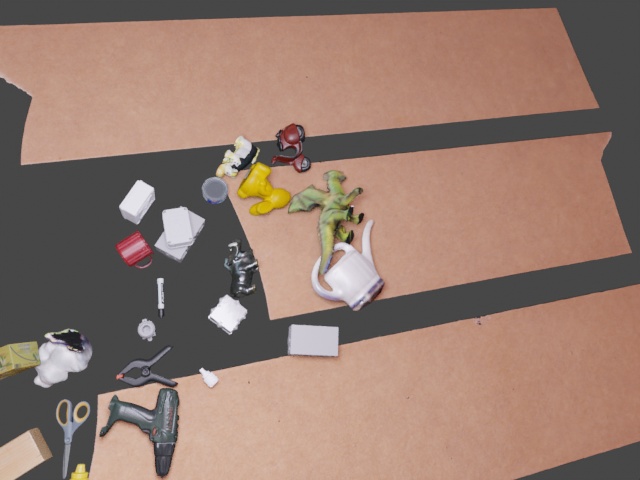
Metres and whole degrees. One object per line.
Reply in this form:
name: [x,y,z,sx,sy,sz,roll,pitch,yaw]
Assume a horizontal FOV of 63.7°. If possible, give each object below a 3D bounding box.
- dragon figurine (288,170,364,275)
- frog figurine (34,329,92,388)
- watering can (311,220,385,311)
dragon figurine: [0.005,-0.087,1.733,0.244,0.119,0.418,17,58,25]
frog figurine: [-0.724,0.339,1.449,0.137,0.124,0.158,20,106,-15]
watering can: [0.128,0.090,1.714,0.225,0.102,0.353,47,60,5]
